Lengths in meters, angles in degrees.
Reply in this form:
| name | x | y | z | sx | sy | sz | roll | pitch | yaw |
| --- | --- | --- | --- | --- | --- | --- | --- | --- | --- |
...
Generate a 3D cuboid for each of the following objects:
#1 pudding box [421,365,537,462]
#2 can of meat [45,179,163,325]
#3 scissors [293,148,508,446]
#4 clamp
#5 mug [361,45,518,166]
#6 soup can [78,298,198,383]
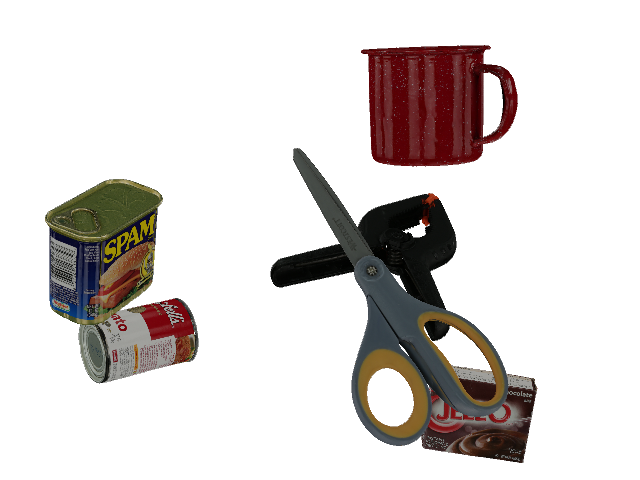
| name | x | y | z | sx | sy | sz | roll | pitch | yaw |
| --- | --- | --- | --- | --- | --- | --- | --- | --- | --- |
| pudding box | 0.171 | 0.186 | 1.157 | 0.113 | 0.090 | 0.039 | 7 | 21 | 3 |
| can of meat | -0.175 | 0.009 | 0.866 | 0.057 | 0.084 | 0.102 | 20 | 31 | 20 |
| scissors | 0.021 | 0.037 | 0.627 | 0.096 | 0.202 | 0.016 | -41 | -18 | -17 |
| clamp | 0.076 | 0.016 | 0.977 | 0.165 | 0.036 | 0.209 | 23 | 35 | 24 |
| mug | 0.087 | -0.097 | 0.765 | 0.117 | 0.081 | 0.093 | 5 | 13 | 33 |
| soup can | -0.184 | 0.101 | 1.079 | 0.102 | 0.068 | 0.069 | -11 | 6 | -34 |
